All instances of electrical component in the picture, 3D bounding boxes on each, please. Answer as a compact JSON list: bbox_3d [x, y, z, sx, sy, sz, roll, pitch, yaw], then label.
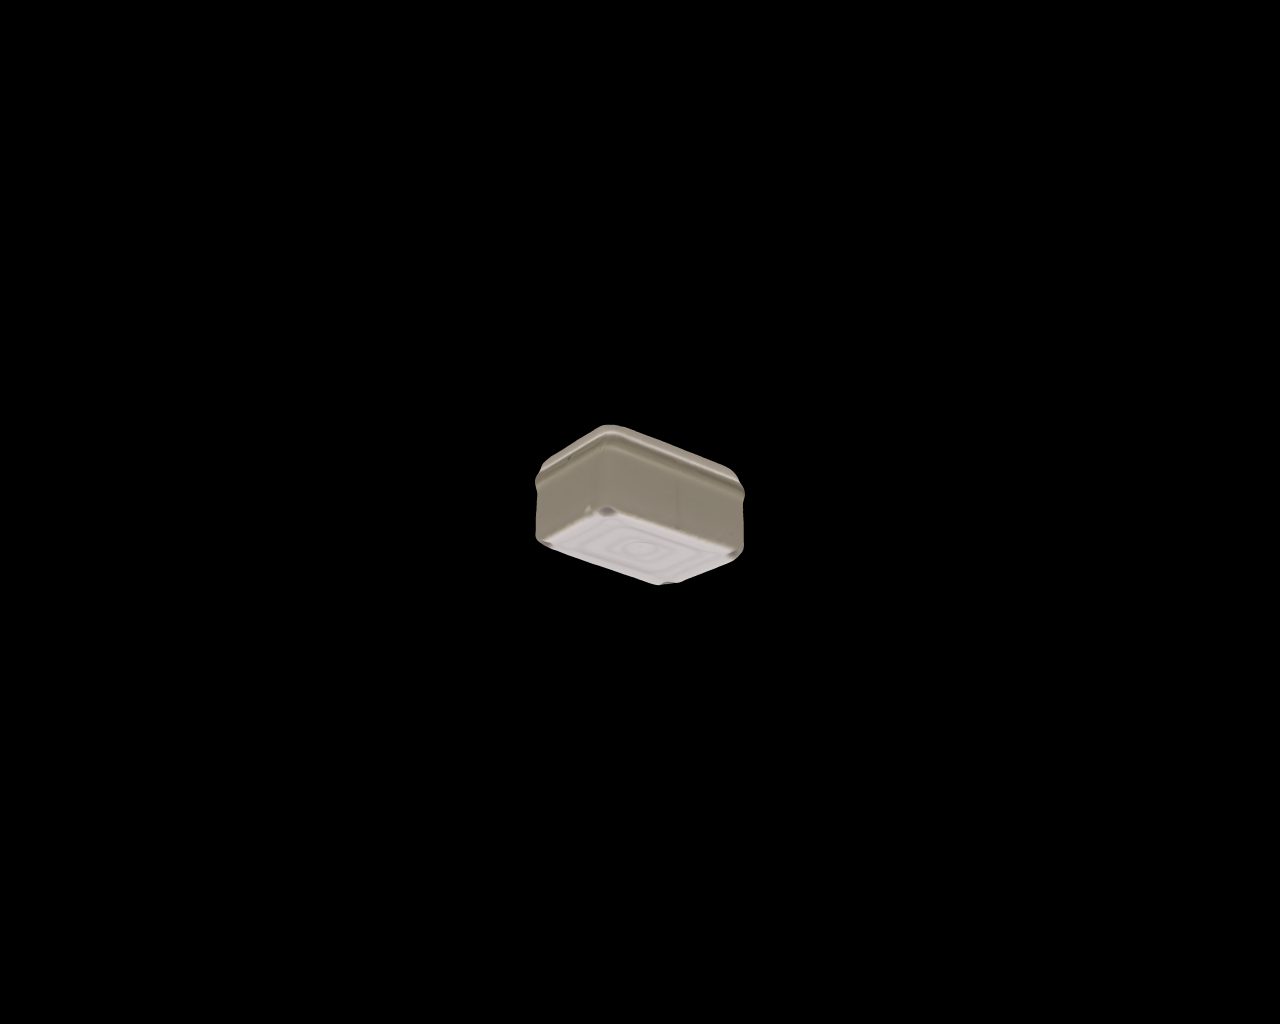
[{"bbox_3d":[0.001,-0.003,0.650,0.113,0.057,0.078,20,-32,-36],"label":"electrical component"}]
